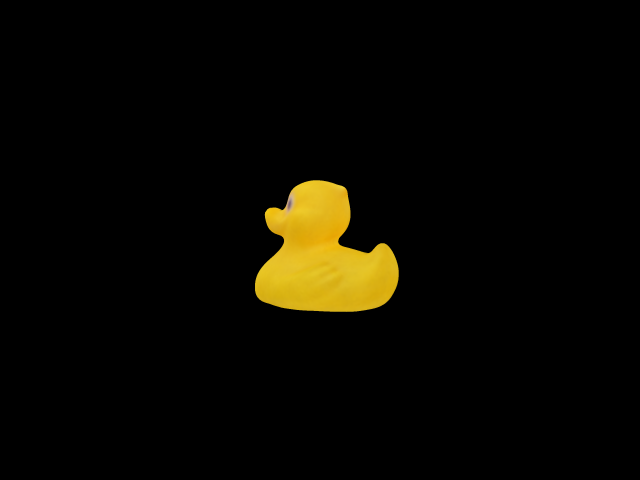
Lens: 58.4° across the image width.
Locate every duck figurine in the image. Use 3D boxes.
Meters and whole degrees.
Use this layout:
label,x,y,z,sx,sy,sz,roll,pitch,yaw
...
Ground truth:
label,x,y,z,sx,sy,sz,roll,pitch,yaw
duck figurine,0.004,0.001,0.400,0.104,0.086,0.078,3,7,26
